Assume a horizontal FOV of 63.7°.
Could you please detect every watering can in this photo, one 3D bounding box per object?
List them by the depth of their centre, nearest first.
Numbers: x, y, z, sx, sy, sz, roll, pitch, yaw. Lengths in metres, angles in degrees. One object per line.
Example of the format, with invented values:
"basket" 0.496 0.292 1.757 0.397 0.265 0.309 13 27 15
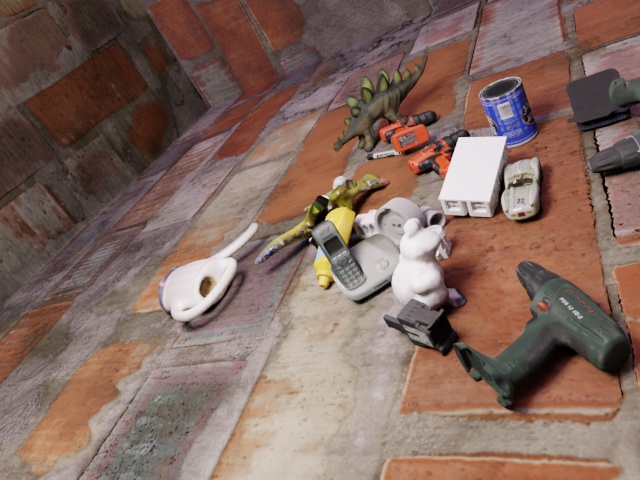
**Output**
"watering can" -0.301 0.088 1.382 0.223 0.102 0.356 -13 33 33

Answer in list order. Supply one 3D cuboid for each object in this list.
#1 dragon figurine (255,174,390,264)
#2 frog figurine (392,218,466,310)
"dragon figurine" 0.004 -0.070 1.388 0.410 0.121 0.244 -28 10 1
"frog figurine" 0.174 0.049 0.922 0.122 0.157 0.140 -26 27 13
